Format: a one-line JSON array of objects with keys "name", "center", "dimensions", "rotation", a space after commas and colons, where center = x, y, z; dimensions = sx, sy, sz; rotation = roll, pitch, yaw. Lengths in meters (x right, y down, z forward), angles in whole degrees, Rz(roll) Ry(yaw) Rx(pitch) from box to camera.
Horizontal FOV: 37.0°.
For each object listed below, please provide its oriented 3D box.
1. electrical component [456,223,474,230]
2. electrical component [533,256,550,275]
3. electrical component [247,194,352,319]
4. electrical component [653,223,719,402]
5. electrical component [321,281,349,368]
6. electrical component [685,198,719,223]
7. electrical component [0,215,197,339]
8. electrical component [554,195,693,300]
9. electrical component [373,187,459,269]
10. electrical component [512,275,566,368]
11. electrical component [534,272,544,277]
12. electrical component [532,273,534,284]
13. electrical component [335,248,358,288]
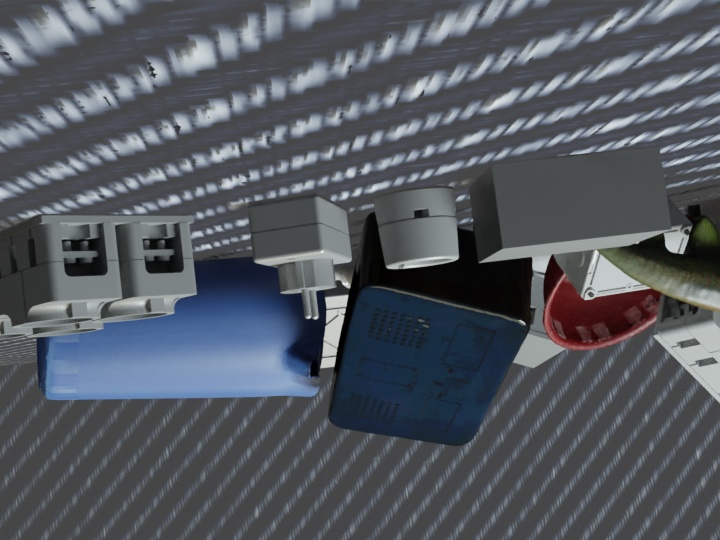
[{"name": "electrical component", "center": [0.079, 0.019, 0.959], "dimensions": [0.109, 0.108, 0.056], "rotation": [-9, 172, 25]}, {"name": "electrical component", "center": [0.165, -0.019, 1.044], "dimensions": [0.044, 0.044, 0.065], "rotation": [-11, 169, 42]}, {"name": "electrical component", "center": [-0.036, -0.005, 0.711], "dimensions": [0.047, 0.075, 0.083], "rotation": [-8, 175, 11]}, {"name": "electrical component", "center": [0.326, 0.058, 0.881], "dimensions": [0.186, 0.105, 0.060], "rotation": [41, 141, -26]}, {"name": "electrical component", "center": [-0.052, 0.050, 1.123], "dimensions": [0.109, 0.056, 0.108], "rotation": [-6, 133, -9]}, {"name": "electrical component", "center": [0.357, -0.015, 0.963], "dimensions": [0.109, 0.108, 0.056], "rotation": [-11, 171, 38]}, {"name": "electrical component", "center": [-0.206, 0.010, 0.730], "dimensions": [0.105, 0.060, 0.186], "rotation": [-2, 173, -42]}, {"name": "electrical component", "center": [0.205, -0.025, 0.826], "dimensions": [0.096, 0.061, 0.061], "rotation": [-8, 132, -17]}, {"name": "electrical component", "center": [0.039, -0.027, 0.725], "dimensions": [0.055, 0.047, 0.055], "rotation": [-7, 175, -1]}, {"name": "electrical component", "center": [0.111, 0.035, 1.085], "dimensions": [0.186, 0.060, 0.105], "rotation": [16, 161, -6]}, {"name": "electrical component", "center": [0.182, -0.002, 1.149], "dimensions": [0.095, 0.059, 0.053], "rotation": [-7, 175, 2]}, {"name": "electrical component", "center": [0.136, -0.011, 0.994], "dimensions": [0.045, 0.055, 0.045], "rotation": [-7, 175, -1]}, {"name": "electrical component", "center": [0.000, 0.000, 1.010], "dimensions": [0.062, 0.048, 0.048], "rotation": [-2, 179, 38]}]
